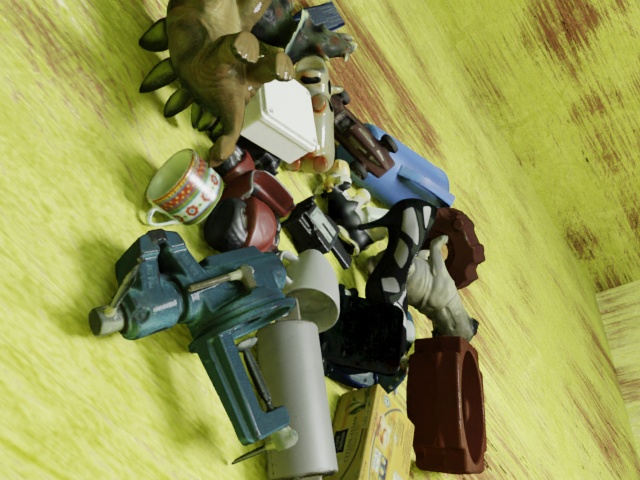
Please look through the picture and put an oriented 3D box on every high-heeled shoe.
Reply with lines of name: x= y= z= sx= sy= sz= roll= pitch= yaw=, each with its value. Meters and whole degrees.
high-heeled shoe: x=0.147 y=0.054 z=0.867 sx=0.145 sy=0.086 sz=0.248 roll=-9 pitch=78 yaw=-14

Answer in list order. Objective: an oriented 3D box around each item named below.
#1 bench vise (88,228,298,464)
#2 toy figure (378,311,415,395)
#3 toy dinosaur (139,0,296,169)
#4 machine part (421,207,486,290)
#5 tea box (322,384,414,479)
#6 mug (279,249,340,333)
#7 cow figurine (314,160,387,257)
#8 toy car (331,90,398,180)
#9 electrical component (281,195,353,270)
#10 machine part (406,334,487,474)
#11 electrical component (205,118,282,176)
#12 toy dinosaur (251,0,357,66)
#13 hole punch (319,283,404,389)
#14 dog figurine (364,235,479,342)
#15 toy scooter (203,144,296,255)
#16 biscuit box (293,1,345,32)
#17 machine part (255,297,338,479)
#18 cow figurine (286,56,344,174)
bench vise: x=-0.098 y=0.100 z=0.529 sx=0.223 sy=0.129 sz=0.240 roll=-8 pitch=68 yaw=-58
toy figure: x=0.122 y=0.178 z=0.874 sx=0.064 sy=0.057 sz=0.154 roll=20 pitch=42 yaw=-4
toy dinosaur: x=-0.141 y=-0.268 z=0.664 sx=0.105 sy=0.199 sz=0.471 roll=28 pitch=45 yaw=-44
machine part: x=0.230 y=0.024 z=1.050 sx=0.056 sy=0.179 sz=0.179 roll=-4 pitch=71 yaw=-55
tea box: x=0.061 y=0.282 z=0.683 sx=0.098 sy=0.068 sz=0.170 roll=53 pitch=31 yaw=-18
mug: x=-0.023 y=0.056 z=0.728 sx=0.109 sy=0.081 sz=0.107 roll=42 pitch=25 yaw=-20
cow figurine: x=0.040 y=-0.055 z=0.918 sx=0.098 sy=0.068 sz=0.167 roll=-26 pitch=88 yaw=-53
toy car: x=0.054 y=-0.193 z=0.959 sx=0.202 sy=0.089 sz=0.053 roll=50 pitch=-4 yaw=21
electrical component: x=-0.002 y=-0.002 z=0.826 sx=0.119 sy=0.048 sz=0.075 roll=53 pitch=32 yaw=-18
machine part: x=0.204 y=0.263 z=0.856 sx=0.200 sy=0.087 sz=0.201 roll=38 pitch=51 yaw=-56
electrical component: x=-0.096 y=-0.162 z=0.794 sx=0.114 sy=0.058 sz=0.134 roll=49 pitch=33 yaw=-27
toy dinosaur: x=-0.120 y=-0.413 z=0.903 sx=0.404 sy=0.131 sz=0.192 roll=30 pitch=43 yaw=-35
hole punch: x=0.050 y=0.146 z=0.761 sx=0.116 sy=0.092 sz=0.142 roll=15 pitch=57 yaw=-3
dog figurine: x=0.176 y=0.104 z=0.943 sx=0.121 sy=0.172 sz=0.190 roll=106 pitch=-28 yaw=-70
toy scooter: x=-0.083 y=-0.037 z=0.703 sx=0.135 sy=0.075 sz=0.184 roll=33 pitch=37 yaw=-42
biscuit box: x=-0.011 y=-0.464 z=1.157 sx=0.062 sy=0.059 sz=0.203 roll=57 pitch=30 yaw=-13
machine part: x=-0.030 y=0.182 z=0.613 sx=0.079 sy=0.079 sz=0.243 roll=24 pitch=49 yaw=-48
cow figurine: x=-0.008 y=-0.207 z=0.897 sx=0.127 sy=0.086 sz=0.194 roll=-22 pitch=110 yaw=-76
